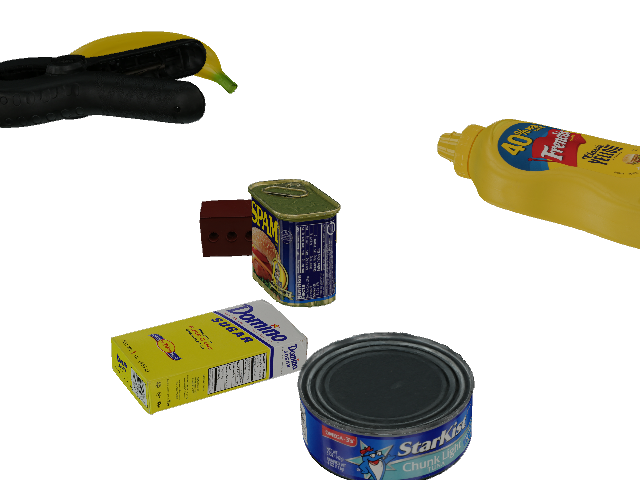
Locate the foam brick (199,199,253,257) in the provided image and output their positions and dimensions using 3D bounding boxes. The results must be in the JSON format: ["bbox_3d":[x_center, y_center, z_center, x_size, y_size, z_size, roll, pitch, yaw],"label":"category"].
[{"bbox_3d":[-0.105,-0.015,1.286,0.078,0.053,0.051,-3,28,0],"label":"foam brick"}]

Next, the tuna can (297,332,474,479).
[{"bbox_3d":[0.032,0.082,0.524,0.086,0.034,0.086,-2,26,1],"label":"tuna can"}]

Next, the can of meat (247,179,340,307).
[{"bbox_3d":[-0.024,0.002,0.907,0.057,0.084,0.102,-7,21,-21],"label":"can of meat"}]

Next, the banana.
[{"bbox_3d":[-0.178,-0.177,1.055,0.197,0.070,0.037,-7,-39,-30],"label":"banana"}]

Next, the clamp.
[{"bbox_3d":[-0.149,-0.100,0.675,0.171,0.039,0.120,1,20,4],"label":"clamp"}]

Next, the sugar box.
[{"bbox_3d":[-0.111,0.113,1.071,0.175,0.048,0.093,-16,33,-28],"label":"sugar box"}]

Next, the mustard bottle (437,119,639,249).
[{"bbox_3d":[0.172,-0.048,0.773,0.192,0.058,0.096,18,37,31],"label":"mustard bottle"}]
